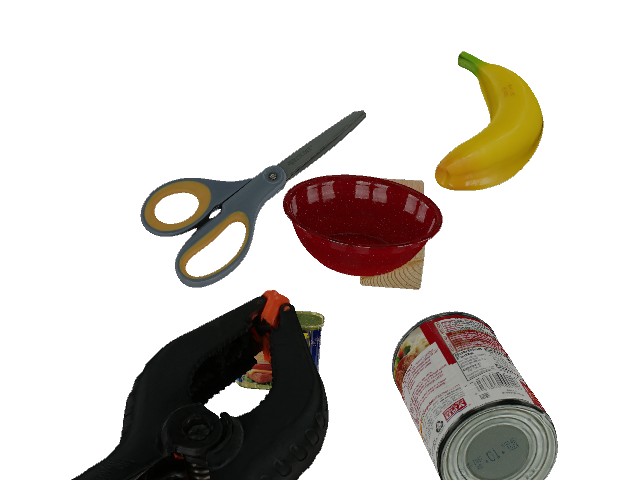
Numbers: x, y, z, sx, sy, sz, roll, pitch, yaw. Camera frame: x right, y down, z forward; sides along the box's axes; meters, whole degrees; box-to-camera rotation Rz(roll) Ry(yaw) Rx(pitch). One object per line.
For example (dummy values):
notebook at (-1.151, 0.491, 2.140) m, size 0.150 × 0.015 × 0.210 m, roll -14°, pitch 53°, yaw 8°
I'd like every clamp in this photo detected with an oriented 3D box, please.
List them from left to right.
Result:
clamp at (-0.037, 0.088, 0.393) m, size 0.120 × 0.039 × 0.171 m, roll 24°, pitch 49°, yaw 17°

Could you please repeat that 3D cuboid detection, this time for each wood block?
wood block at (0.111, -0.014, 1.616) m, size 0.091 × 0.090 × 0.206 m, roll 4°, pitch 26°, yaw 3°

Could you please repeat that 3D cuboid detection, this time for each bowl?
bowl at (0.040, -0.010, 1.082) m, size 0.162 × 0.055 × 0.162 m, roll 5°, pitch 28°, yaw -3°

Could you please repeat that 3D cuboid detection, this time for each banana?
banana at (0.123, -0.079, 0.755) m, size 0.069 × 0.037 × 0.197 m, roll 9°, pitch 32°, yaw 7°

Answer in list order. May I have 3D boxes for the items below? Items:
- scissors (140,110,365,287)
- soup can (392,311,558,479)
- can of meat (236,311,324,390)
scissors at (-0.057, -0.050, 0.815) m, size 0.096 × 0.201 × 0.016 m, roll 30°, pitch -26°, yaw 12°
soup can at (0.085, 0.093, 0.603) m, size 0.068 × 0.068 × 0.102 m, roll 0°, pitch 23°, yaw -11°
can of meat at (-0.049, 0.129, 1.260) m, size 0.102 × 0.084 × 0.057 m, roll 4°, pitch 13°, yaw -1°
